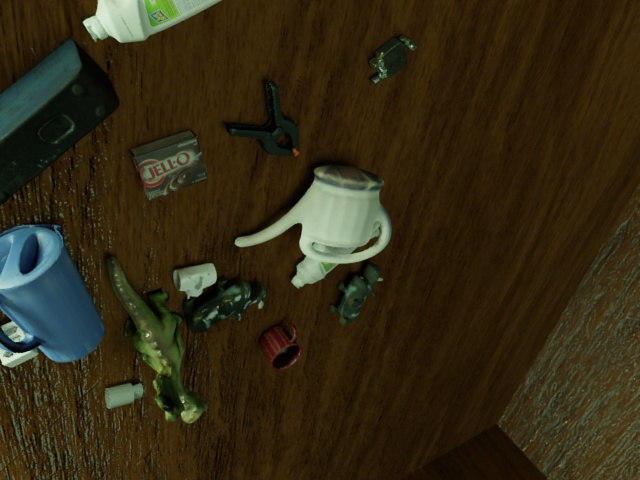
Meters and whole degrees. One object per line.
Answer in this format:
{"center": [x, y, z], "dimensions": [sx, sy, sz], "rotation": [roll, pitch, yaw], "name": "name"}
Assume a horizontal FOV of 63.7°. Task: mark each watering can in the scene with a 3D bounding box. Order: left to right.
{"center": [0.003, -0.056, 1.111], "dimensions": [0.347, 0.105, 0.221], "rotation": [6, 108, -18], "name": "watering can"}

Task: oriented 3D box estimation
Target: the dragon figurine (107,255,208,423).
{"center": [-0.310, 0.231, 1.004], "dimensions": [0.123, 0.247, 0.400], "rotation": [-27, 139, -11], "name": "dragon figurine"}
